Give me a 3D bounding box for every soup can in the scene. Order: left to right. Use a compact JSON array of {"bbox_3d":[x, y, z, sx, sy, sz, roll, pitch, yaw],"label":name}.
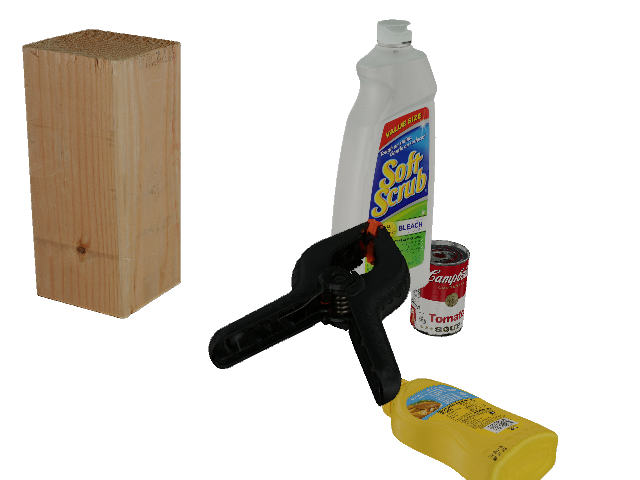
[{"bbox_3d":[0.147,0.059,1.323,0.068,0.102,0.068,1,25,-1],"label":"soup can"}]

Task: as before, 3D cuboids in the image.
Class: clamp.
[{"bbox_3d":[0.020,0.043,0.689,0.120,0.039,0.171,21,41,20],"label":"clamp"}]

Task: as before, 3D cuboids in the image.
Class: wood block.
[{"bbox_3d":[-0.171,-0.056,0.854,0.091,0.206,0.090,13,24,22],"label":"wood block"}]

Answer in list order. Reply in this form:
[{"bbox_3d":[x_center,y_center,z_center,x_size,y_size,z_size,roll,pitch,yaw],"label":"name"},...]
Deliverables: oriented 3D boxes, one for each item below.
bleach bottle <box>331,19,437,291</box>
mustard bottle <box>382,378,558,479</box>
[{"bbox_3d":[0.057,-0.074,0.982,0.102,0.251,0.068,-10,24,-25],"label":"bleach bottle"},{"bbox_3d":[0.126,0.178,1.030,0.096,0.058,0.192,-15,25,-39],"label":"mustard bottle"}]
